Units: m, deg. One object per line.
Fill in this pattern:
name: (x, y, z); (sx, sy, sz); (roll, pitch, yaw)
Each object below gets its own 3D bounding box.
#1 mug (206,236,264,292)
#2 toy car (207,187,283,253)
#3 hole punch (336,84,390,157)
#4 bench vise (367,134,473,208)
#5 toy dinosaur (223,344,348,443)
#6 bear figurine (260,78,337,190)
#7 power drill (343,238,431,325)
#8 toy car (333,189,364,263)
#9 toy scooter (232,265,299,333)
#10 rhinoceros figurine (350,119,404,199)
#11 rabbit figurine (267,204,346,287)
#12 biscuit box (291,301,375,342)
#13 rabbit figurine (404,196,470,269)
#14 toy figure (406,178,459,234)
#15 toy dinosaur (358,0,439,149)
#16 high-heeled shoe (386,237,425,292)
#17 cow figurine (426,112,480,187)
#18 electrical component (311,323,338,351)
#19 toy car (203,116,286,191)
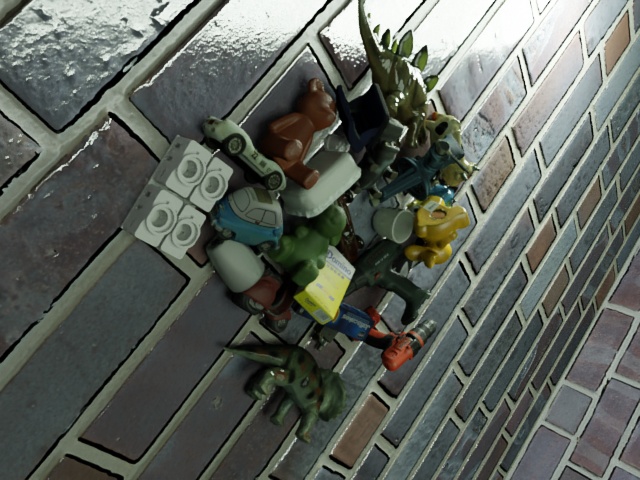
mug: (-0.162, 0.030, 1.045); (0.109, 0.081, 0.107); (-47, 124, -15)
toy car: (-0.128, -0.051, 1.008); (0.161, 0.109, 0.103); (18, 124, -40)
hole punch: (0.075, -0.252, 1.116); (0.092, 0.142, 0.115); (-7, 151, -20)
bench vise: (0.226, -0.152, 1.290); (0.241, 0.223, 0.129); (-31, 91, -12)
toy dinosaur: (-0.059, 0.319, 1.242); (0.192, 0.131, 0.404); (-52, 132, -34)
bear figurine: (-0.020, -0.213, 1.054); (0.196, 0.132, 0.120); (-46, 137, -14)
power drill: (0.162, 0.119, 1.345); (0.232, 0.207, 0.086); (-49, 177, -27)
toy car: (0.054, -0.029, 1.255); (0.089, 0.053, 0.201); (-33, 128, -27)
toy scooter: (-0.101, 0.109, 1.140); (0.135, 0.075, 0.183); (-58, 139, -11)
rhinoceros figurine: (0.128, -0.180, 1.195); (0.073, 0.112, 0.190); (11, 135, -20)
rabbit figurine: (-0.002, -0.003, 1.127); (0.170, 0.121, 0.159); (-44, 174, 18)
biscuit box: (0.030, 0.169, 1.250); (0.202, 0.059, 0.062); (27, 97, -26)
rabbit figurine: (0.295, 0.003, 1.350); (0.162, 0.122, 0.173); (-48, 144, -26)
toy figure: (0.306, -0.087, 1.459); (0.180, 0.082, 0.089); (-44, 130, -26)
toy dinosaur: (0.168, -0.355, 1.204); (0.470, 0.105, 0.198); (40, 71, -54)
high-heeled shoe: (0.236, 0.029, 1.466); (0.145, 0.086, 0.248); (21, 71, -17)
cow figurine: (0.343, -0.229, 1.404); (0.085, 0.127, 0.194); (-33, 125, -28)
electrical component: (0.021, 0.220, 1.325); (0.102, 0.045, 0.078); (-48, 132, -20)
toy car: (-0.136, -0.155, 0.997); (0.201, 0.074, 0.056); (41, 77, -45)
